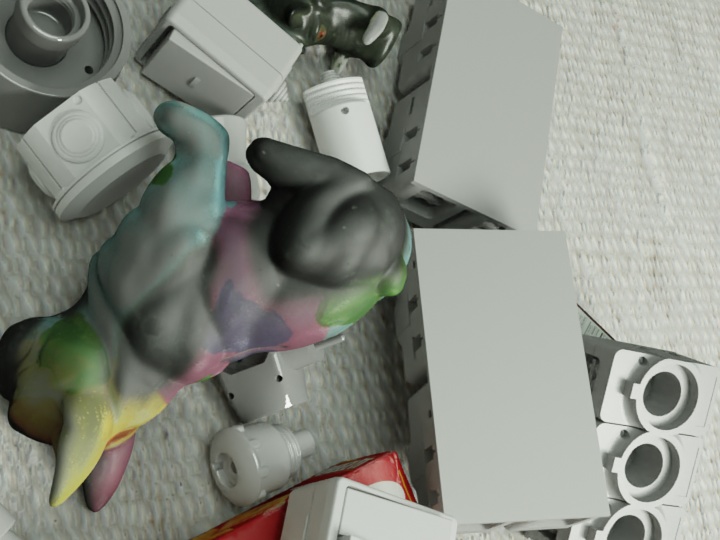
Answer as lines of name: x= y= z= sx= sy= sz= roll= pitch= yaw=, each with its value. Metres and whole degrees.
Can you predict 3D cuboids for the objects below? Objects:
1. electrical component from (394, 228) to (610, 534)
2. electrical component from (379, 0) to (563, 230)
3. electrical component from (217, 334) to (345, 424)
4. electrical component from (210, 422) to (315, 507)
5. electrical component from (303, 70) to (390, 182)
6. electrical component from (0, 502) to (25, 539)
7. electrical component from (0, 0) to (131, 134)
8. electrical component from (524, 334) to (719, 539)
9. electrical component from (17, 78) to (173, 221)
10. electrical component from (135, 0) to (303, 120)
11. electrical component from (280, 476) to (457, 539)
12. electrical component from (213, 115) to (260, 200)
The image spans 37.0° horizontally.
electrical component: x=0.085 y=0.071 z=0.694 sx=0.105 sy=0.060 sz=0.186 roll=1 pitch=69 yaw=-15
electrical component: x=0.081 y=-0.116 z=0.799 sx=0.105 sy=0.060 sz=0.186 roll=23 pitch=63 yaw=-25
electrical component: x=-0.048 y=0.045 z=0.658 sx=0.043 sy=0.079 sz=0.077 roll=0 pitch=70 yaw=-74
electrical component: x=-0.056 y=0.112 z=0.649 sx=0.062 sy=0.048 sz=0.048 roll=-12 pitch=82 yaw=-41
electrical component: x=-0.011 y=-0.099 z=0.745 sx=0.043 sy=0.043 sz=0.081 roll=-11 pitch=81 yaw=-35
electrical component: x=-0.190 y=0.147 z=0.550 sx=0.055 sy=0.045 sz=0.045 roll=50 pitch=55 yaw=-8
electrical component: x=-0.188 y=-0.141 z=0.635 sx=0.108 sy=0.060 sz=0.108 roll=11 pitch=69 yaw=-30
electrical component: x=0.183 y=0.128 z=0.743 sx=0.089 sy=0.062 sz=0.150 roll=11 pitch=94 yaw=-23
electrical component: x=-0.153 y=-0.069 z=0.624 sx=0.080 sy=0.080 sz=0.051 roll=-38 pitch=91 yaw=-35
electrical component: x=-0.088 y=-0.134 z=0.696 sx=0.096 sy=0.062 sz=0.061 roll=39 pitch=58 yaw=-16
electrical component: x=0.010 y=0.156 z=0.579 sx=0.096 sy=0.061 sz=0.061 roll=25 pitch=60 yaw=-24
electrical component: x=-0.089 y=-0.065 z=0.683 sx=0.045 sy=0.045 sz=0.055 roll=-6 pitch=79 yaw=-34
